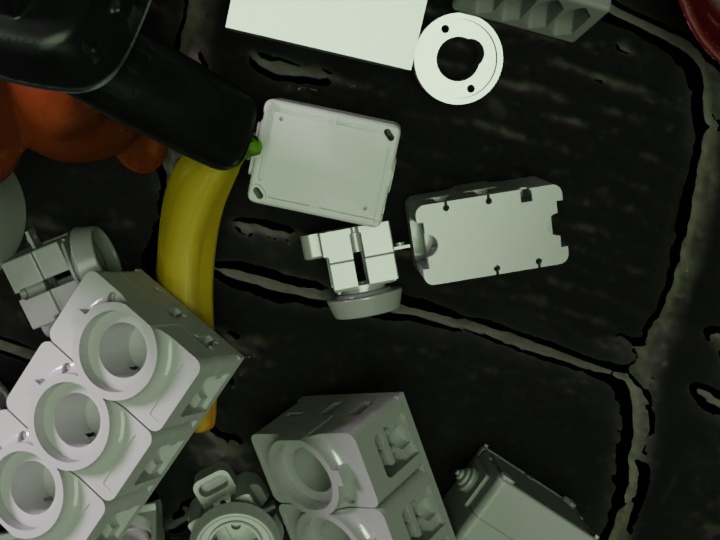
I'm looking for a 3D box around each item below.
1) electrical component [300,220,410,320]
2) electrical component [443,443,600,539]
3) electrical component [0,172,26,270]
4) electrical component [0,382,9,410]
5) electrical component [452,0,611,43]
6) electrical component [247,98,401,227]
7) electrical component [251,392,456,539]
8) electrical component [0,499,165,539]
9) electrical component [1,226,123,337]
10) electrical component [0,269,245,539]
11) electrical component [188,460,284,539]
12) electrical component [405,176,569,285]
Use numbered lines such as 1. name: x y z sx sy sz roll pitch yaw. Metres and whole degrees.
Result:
1. electrical component: 0.000 0.000 0.676 0.066 0.048 0.055 -11 94 -4
2. electrical component: 0.096 0.165 0.710 0.096 0.061 0.061 34 96 -11
3. electrical component: -0.260 -0.036 0.646 0.099 0.064 0.099 0 93 6
4. electrical component: -0.282 0.094 0.660 0.113 0.057 0.078 -39 102 3
5. electrical component: 0.105 -0.189 0.647 0.083 0.047 0.075 12 74 -15
6. electrical component: -0.027 -0.068 0.655 0.096 0.061 0.061 12 100 0
7. electrical component: 0.001 0.158 0.677 0.089 0.062 0.150 -8 107 42
8. electrical component: -0.184 0.198 0.686 0.121 0.078 0.063 -11 124 -3
9. electrical component: -0.180 0.002 0.659 0.055 0.048 0.066 -21 103 6
10. electrical component: -0.152 0.085 0.627 0.089 0.062 0.150 38 102 16
11. electrical component: -0.080 0.170 0.696 0.058 0.057 0.078 -28 102 0
12. electrical component: 0.077 -0.026 0.673 0.089 0.055 0.050 -9 102 -4
